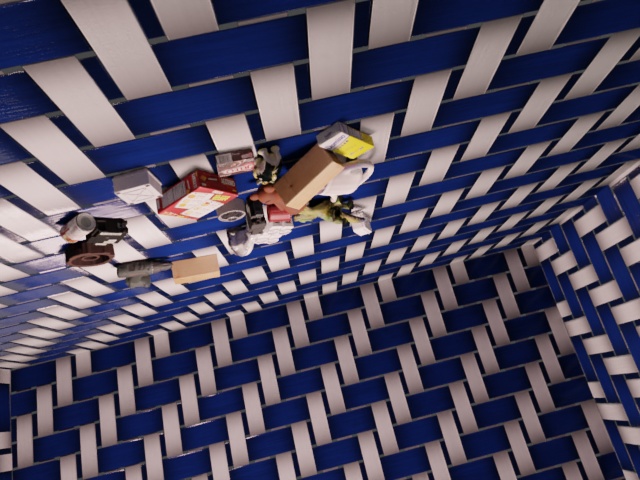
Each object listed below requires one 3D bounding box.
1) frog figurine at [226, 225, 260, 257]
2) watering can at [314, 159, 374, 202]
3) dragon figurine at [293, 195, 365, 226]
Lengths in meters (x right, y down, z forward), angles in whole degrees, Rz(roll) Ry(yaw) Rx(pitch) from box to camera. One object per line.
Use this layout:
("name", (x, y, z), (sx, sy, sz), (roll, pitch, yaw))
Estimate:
("frog figurine", (-0.293, -0.008, 2.117), (0.159, 0.121, 0.139), (-24, -165, 1))
("watering can", (0.046, -0.197, 1.807), (0.225, 0.105, 0.342), (-5, 163, -28))
("dragon figurine", (0.006, -0.107, 2.122), (0.242, 0.123, 0.407), (-3, 167, 27))
